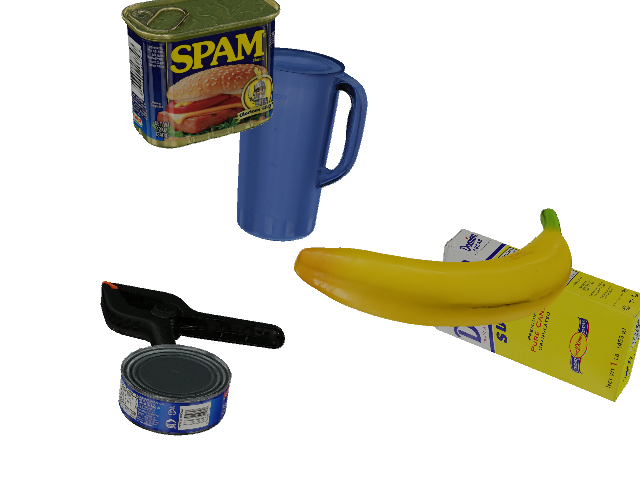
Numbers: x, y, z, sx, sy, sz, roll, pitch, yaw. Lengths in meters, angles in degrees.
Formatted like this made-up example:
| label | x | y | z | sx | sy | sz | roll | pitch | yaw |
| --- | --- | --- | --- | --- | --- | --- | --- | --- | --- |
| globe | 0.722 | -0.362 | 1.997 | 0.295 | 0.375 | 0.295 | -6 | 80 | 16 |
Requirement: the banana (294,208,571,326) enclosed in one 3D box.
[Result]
| label | x | y | z | sx | sy | sz | roll | pitch | yaw |
| --- | --- | --- | --- | --- | --- | --- | --- | --- | --- |
| banana | 0.081 | 0.022 | 0.616 | 0.197 | 0.037 | 0.070 | -7 | 37 | -33 |

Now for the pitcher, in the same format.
| label | x | y | z | sx | sy | sz | roll | pitch | yaw |
| --- | --- | --- | --- | --- | --- | --- | --- | --- | --- |
| pitcher | -0.038 | -0.124 | 1.410 | 0.144 | 0.243 | 0.149 | -3 | 24 | -23 |

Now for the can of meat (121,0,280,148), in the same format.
| label | x | y | z | sx | sy | sz | roll | pitch | yaw |
| --- | --- | --- | --- | --- | --- | --- | --- | --- | --- |
| can of meat | -0.079 | -0.117 | 0.721 | 0.101 | 0.084 | 0.057 | -17 | 39 | -27 |

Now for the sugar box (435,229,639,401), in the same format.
| label | x | y | z | sx | sy | sz | roll | pitch | yaw |
| --- | --- | --- | --- | --- | --- | --- | --- | --- | --- |
| sugar box | 0.188 | 0.063 | 0.930 | 0.176 | 0.093 | 0.048 | 19 | 34 | 25 |

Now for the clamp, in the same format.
| label | x | y | z | sx | sy | sz | roll | pitch | yaw |
| --- | --- | --- | --- | --- | --- | --- | --- | --- | --- |
| clamp | -0.165 | 0.091 | 1.119 | 0.210 | 0.036 | 0.164 | 18 | 20 | 28 |

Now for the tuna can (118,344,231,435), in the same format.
| label | x | y | z | sx | sy | sz | roll | pitch | yaw |
| --- | --- | --- | --- | --- | --- | --- | --- | --- | --- |
| tuna can | -0.114 | 0.116 | 0.833 | 0.086 | 0.034 | 0.086 | 8 | 22 | -3 |
